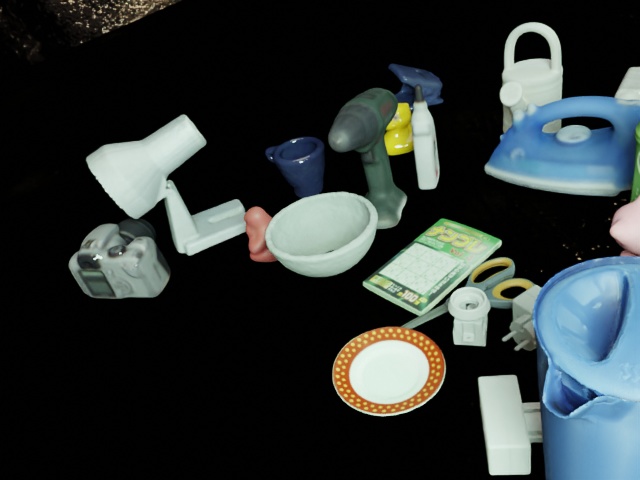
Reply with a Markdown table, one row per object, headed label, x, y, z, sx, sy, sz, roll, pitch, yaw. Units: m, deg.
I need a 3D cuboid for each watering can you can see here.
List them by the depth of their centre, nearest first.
| label | x | y | z | sx | sy | sz | roll | pitch | yaw |
| --- | --- | --- | --- | --- | --- | --- | --- | --- | --- |
| watering can | 0.366 | -0.274 | 0.992 | 0.100 | 0.194 | 0.173 | 0 | 38 | 20 |

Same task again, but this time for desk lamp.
| label | x | y | z | sx | sy | sz | roll | pitch | yaw |
| --- | --- | --- | --- | --- | --- | --- | --- | --- | --- |
| desk lamp | -0.242 | -0.086 | 0.938 | 0.203 | 0.214 | 0.117 | -24 | 36 | -12 |

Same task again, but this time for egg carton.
| label | x | y | z | sx | sy | sz | roll | pitch | yaw |
| --- | --- | --- | --- | --- | --- | --- | --- | --- | --- |
| egg carton | 0.569 | -0.247 | 0.990 | 0.107 | 0.069 | 0.150 | 11 | 43 | 32 |

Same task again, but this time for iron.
| label | x | y | z | sx | sy | sz | roll | pitch | yaw |
| --- | --- | --- | --- | --- | --- | --- | --- | --- | --- |
| iron | 0.379 | -0.158 | 0.874 | 0.257 | 0.142 | 0.119 | 6 | 40 | 26 |

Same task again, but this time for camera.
| label | x | y | z | sx | sy | sz | roll | pitch | yaw |
| --- | --- | --- | --- | --- | --- | --- | --- | --- | --- |
| camera | -0.311 | 0.016 | 0.922 | 0.143 | 0.101 | 0.137 | -1 | 38 | 19 |

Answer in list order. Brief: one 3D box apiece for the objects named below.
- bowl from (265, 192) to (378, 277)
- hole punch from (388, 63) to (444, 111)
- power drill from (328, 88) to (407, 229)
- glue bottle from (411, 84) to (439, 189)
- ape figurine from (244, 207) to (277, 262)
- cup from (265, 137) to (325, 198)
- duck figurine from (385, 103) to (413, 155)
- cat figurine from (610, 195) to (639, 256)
| label | x | y | z | sx | sy | sz | roll | pitch | yaw |
| --- | --- | --- | --- | --- | --- | --- | --- | --- | --- |
| bowl | 0.008 | 0.003 | 0.847 | 0.167 | 0.075 | 0.167 | -10 | 36 | 7 |
| hole punch | 0.205 | -0.338 | 1.226 | 0.101 | 0.091 | 0.108 | -17 | 35 | -3 |
| power drill | 0.078 | -0.126 | 0.881 | 0.075 | 0.209 | 0.230 | 1 | 38 | 21 |
| glue bottle | 0.170 | -0.174 | 0.943 | 0.037 | 0.173 | 0.078 | -4 | 37 | 15 |
| ape figurine | -0.090 | -0.013 | 0.888 | 0.076 | 0.092 | 0.078 | 4 | 40 | 25 |
| cup | -0.040 | -0.124 | 1.019 | 0.117 | 0.095 | 0.092 | 8 | 42 | 29 |
| duck figurine | 0.158 | -0.219 | 1.086 | 0.105 | 0.086 | 0.077 | -24 | 36 | -13 |
| cat figurine | 0.405 | -0.009 | 0.682 | 0.127 | 0.118 | 0.067 | -7 | 36 | 11 |
